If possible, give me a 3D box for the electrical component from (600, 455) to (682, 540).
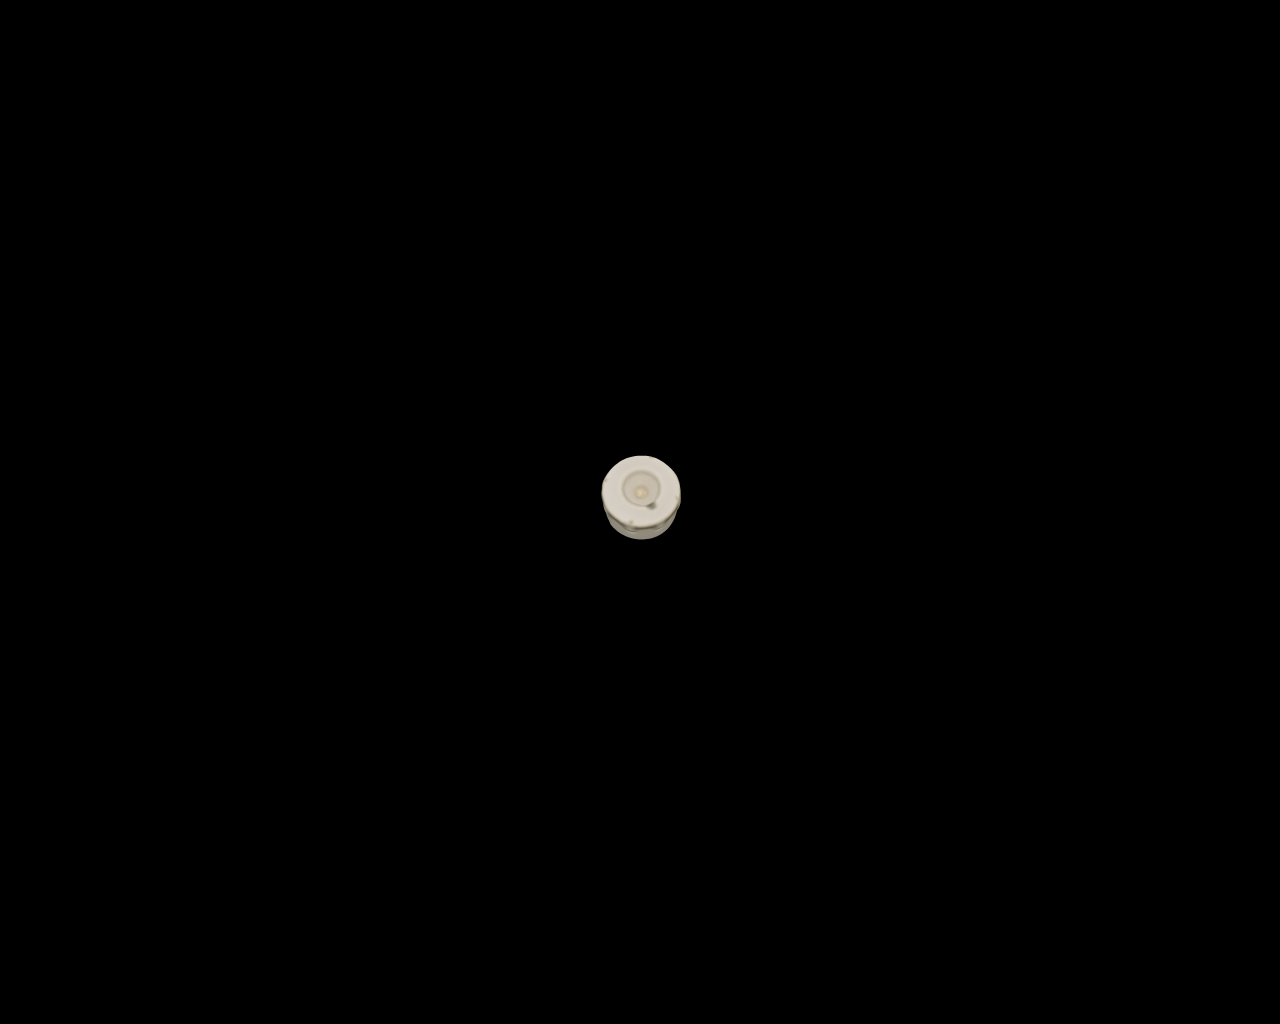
[{"bbox_3d":[0.001,-0.003,0.650,0.048,0.048,0.062,0,-23,0],"label":"electrical component"}]
